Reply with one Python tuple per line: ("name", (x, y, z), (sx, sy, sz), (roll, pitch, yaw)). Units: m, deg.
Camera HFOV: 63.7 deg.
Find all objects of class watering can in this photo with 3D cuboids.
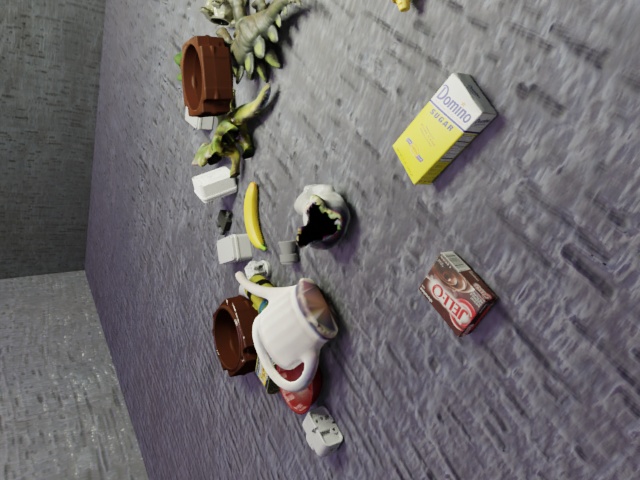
("watering can", (-0.083, 0.167, 1.190), (0.222, 0.103, 0.354), (-41, 58, 22))

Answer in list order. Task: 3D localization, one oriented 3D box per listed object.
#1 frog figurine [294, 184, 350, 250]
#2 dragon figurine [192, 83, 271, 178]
("frog figurine", (0.003, -0.057, 1.126), (0.162, 0.123, 0.135), (-86, -6, -71))
("dragon figurine", (-0.258, -0.337, 1.461), (0.403, 0.122, 0.248), (-49, 46, 32))
